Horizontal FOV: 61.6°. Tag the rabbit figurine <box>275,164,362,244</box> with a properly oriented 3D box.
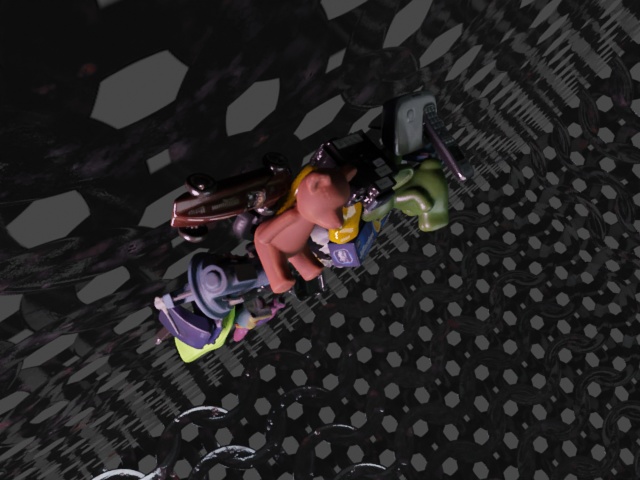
[{"bbox_3d":[-0.014,-0.055,0.965,0.173,0.122,0.162,-16,160,-15],"label":"rabbit figurine"}]

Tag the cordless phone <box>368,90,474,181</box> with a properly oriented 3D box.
[{"bbox_3d":[0.188,-0.168,0.947,0.146,0.184,0.088,-27,169,-46],"label":"cordless phone"}]

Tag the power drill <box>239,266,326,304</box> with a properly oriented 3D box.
[{"bbox_3d":[-0.087,0.092,1.259,0.208,0.086,0.232,2,-169,40],"label":"power drill"}]

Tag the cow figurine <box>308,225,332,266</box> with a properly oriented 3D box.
[{"bbox_3d":[-0.001,-0.002,1.129,0.098,0.167,0.068,-26,-148,-1],"label":"cow figurine"}]

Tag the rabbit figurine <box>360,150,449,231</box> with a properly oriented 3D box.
[{"bbox_3d":[0.150,-0.085,1.006,0.170,0.121,0.158,-13,131,-13],"label":"rabbit figurine"}]

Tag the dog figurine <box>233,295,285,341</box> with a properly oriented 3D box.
[{"bbox_3d":[-0.201,0.194,1.402,0.219,0.108,0.191,-43,169,36],"label":"dog figurine"}]

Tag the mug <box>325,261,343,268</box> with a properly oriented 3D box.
[{"bbox_3d":[0.040,0.016,1.462,0.107,0.110,0.080,-50,166,-13],"label":"mug"}]

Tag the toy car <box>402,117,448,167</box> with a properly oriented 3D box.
[{"bbox_3d":[0.216,-0.204,1.093,0.161,0.109,0.102,-10,112,-57],"label":"toy car"}]

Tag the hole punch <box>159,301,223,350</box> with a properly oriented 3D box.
[{"bbox_3d":[-0.256,0.159,1.064,0.092,0.116,0.142,-20,161,-35],"label":"hole punch"}]

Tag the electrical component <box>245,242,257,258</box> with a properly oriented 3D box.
[{"bbox_3d":[-0.107,0.006,1.091,0.102,0.045,0.078,-37,141,-23],"label":"electrical component"}]

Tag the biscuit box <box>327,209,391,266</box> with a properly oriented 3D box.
[{"bbox_3d":[0.083,-0.028,1.100,0.063,0.059,0.203,0,-143,28],"label":"biscuit box"}]

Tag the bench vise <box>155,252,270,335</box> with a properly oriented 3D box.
[{"bbox_3d":[-0.182,0.076,0.961,0.241,0.128,0.223,-20,-175,19],"label":"bench vise"}]

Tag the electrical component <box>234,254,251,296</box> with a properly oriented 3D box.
[{"bbox_3d":[-0.164,0.072,1.087,0.119,0.075,0.047,-28,166,-27],"label":"electrical component"}]

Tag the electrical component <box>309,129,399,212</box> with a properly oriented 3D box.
[{"bbox_3d":[0.066,-0.113,0.908,0.115,0.134,0.058,-26,163,-41],"label":"electrical component"}]

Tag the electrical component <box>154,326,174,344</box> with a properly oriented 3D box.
[{"bbox_3d":[-0.332,0.200,1.210,0.094,0.021,0.063,-43,169,20],"label":"electrical component"}]

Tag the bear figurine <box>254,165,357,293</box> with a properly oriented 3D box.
[{"bbox_3d":[-0.011,-0.022,0.836,0.196,0.132,0.120,-35,170,34],"label":"bear figurine"}]

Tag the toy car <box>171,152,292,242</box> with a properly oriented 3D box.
[{"bbox_3d":[-0.111,-0.057,0.725,0.202,0.053,0.089,-27,147,-48],"label":"toy car"}]
